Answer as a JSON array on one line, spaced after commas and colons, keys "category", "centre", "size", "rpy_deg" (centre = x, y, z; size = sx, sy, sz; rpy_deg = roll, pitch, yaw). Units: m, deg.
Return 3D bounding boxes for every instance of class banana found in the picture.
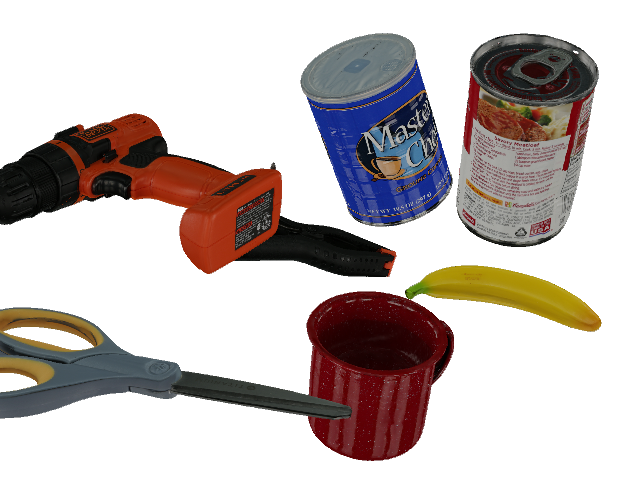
[{"category": "banana", "centre": [0.190, 0.058, 1.105], "size": [0.198, 0.037, 0.069], "rpy_deg": [8, 40, 12]}]

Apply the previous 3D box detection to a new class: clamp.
[{"category": "clamp", "centre": [-0.018, 0.006, 1.167], "size": [0.210, 0.036, 0.164], "rpy_deg": [16, 19, -6]}]

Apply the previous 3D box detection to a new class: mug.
[{"category": "mug", "centre": [0.044, 0.090, 0.728], "size": [0.117, 0.081, 0.093], "rpy_deg": [-19, 39, -34]}]

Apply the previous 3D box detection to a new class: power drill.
[{"category": "power drill", "centre": [-0.138, -0.037, 0.809], "size": [0.188, 0.057, 0.184], "rpy_deg": [21, 34, 26]}]

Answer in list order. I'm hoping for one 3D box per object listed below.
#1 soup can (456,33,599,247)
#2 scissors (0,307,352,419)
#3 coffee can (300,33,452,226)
[{"category": "soup can", "centre": [0.114, -0.055, 0.602], "size": [0.068, 0.102, 0.068], "rpy_deg": [0, 42, 0]}, {"category": "scissors", "centre": [-0.095, 0.073, 0.513], "size": [0.202, 0.016, 0.096], "rpy_deg": [16, 29, 26]}, {"category": "coffee can", "centre": [0.052, -0.098, 0.954], "size": [0.103, 0.140, 0.103], "rpy_deg": [-14, 36, 10]}]
